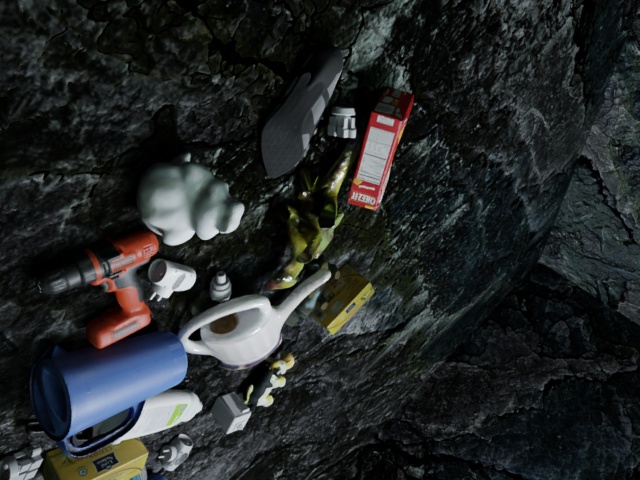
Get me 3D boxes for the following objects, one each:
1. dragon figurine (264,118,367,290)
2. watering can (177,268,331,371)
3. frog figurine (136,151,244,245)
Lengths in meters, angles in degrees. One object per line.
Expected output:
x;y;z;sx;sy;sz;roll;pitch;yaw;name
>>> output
0.003;-0.057;1.135;0.412;0.123;0.240;-55;168;-5;dragon figurine
-0.130;0.177;1.113;0.348;0.106;0.219;-20;146;-7;watering can
-0.198;-0.049;0.775;0.122;0.161;0.136;9;116;-54;frog figurine
